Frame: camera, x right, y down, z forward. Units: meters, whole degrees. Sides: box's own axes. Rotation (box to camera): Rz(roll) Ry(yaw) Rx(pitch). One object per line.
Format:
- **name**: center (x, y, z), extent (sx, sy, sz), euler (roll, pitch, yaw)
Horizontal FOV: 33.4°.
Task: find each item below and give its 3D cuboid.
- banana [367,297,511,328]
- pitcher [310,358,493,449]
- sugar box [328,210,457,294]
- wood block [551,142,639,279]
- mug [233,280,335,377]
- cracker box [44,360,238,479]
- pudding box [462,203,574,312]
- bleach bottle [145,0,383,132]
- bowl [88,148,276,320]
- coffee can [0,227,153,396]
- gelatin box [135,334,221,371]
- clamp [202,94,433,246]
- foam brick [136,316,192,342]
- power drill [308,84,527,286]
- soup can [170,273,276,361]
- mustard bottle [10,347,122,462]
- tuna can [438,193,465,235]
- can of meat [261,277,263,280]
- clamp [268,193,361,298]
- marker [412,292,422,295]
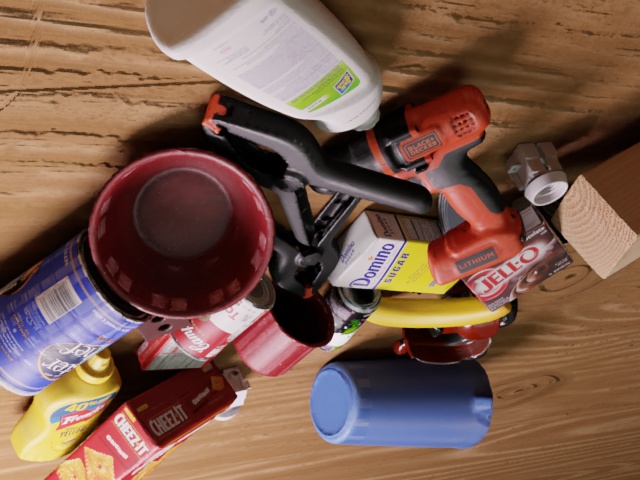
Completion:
- **banana**: center (0.130, 0.087, 1.284), extent (0.198, 0.037, 0.069), euler (0, 172, 11)
- **pitcher**: center (0.104, 0.225, 1.475), extent (0.242, 0.145, 0.149), euler (6, 127, -35)
- **sugar box**: center (0.097, 0.017, 1.198), extent (0.175, 0.048, 0.093), euler (3, 142, -39)
- **wood block**: center (0.367, -0.054, 1.169), extent (0.205, 0.091, 0.090), euler (-27, 156, -27)
- **mug**: center (-0.039, 0.095, 1.200), extent (0.082, 0.093, 0.117), euler (-43, -177, 36)
- **cracker box**: center (-0.218, 0.243, 1.262), extent (0.214, 0.072, 0.163), euler (-42, 172, 31)
- **pudding box**: center (0.213, 0.022, 1.191), extent (0.113, 0.039, 0.090), euler (-35, 136, 12)
- **bleach bottle**: center (-0.024, -0.140, 0.845), extent (0.103, 0.068, 0.250), euler (-32, 151, 16)
- **bowl**: center (-0.122, -0.013, 0.947), extent (0.162, 0.055, 0.162), euler (-2, 113, -6)
- **coffee can**: center (-0.239, 0.067, 0.991), extent (0.140, 0.103, 0.102), euler (-33, 149, 16)
- **gelatin box**: center (-0.152, 0.116, 1.204), extent (0.089, 0.030, 0.073), euler (4, 142, -40)
- **clamp**: center (-0.013, -0.063, 0.937), extent (0.165, 0.036, 0.209), euler (-11, 143, 38)
- **foam brick**: center (-0.169, 0.059, 1.078), extent (0.053, 0.051, 0.078), euler (-22, 150, -1)
- **power drill**: center (0.102, -0.043, 1.027), extent (0.185, 0.057, 0.187), euler (-23, 125, 18)
- **soup can**: center (-0.104, 0.073, 1.127), extent (0.102, 0.068, 0.068), euler (-40, 146, 25)
- **mustard bottle**: center (-0.273, 0.175, 1.188), extent (0.096, 0.058, 0.192), euler (-10, 149, -41)
- **tuna can**: center (0.160, -0.023, 1.136), extent (0.033, 0.086, 0.086), euler (-14, 149, -18)
- **can of meat**: center (-0.111, 0.013, 1.040), extent (0.084, 0.057, 0.102), euler (-20, 150, 1)
- **clamp**: center (-0.007, 0.001, 1.111), extent (0.120, 0.039, 0.171), euler (-17, 151, -2)
- **marker**: center (0.160, 0.031, 1.290), extent (0.121, 0.020, 0.020), euler (-33, 149, 18)
